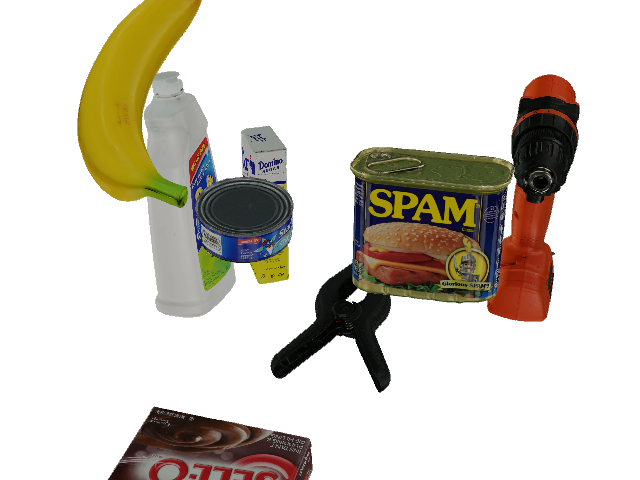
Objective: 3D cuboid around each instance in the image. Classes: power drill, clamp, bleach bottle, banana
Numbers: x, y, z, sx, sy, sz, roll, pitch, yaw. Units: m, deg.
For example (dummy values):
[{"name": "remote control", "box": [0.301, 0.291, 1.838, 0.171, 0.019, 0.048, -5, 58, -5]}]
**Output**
[{"name": "power drill", "box": [0.180, -0.028, 0.899, 0.057, 0.188, 0.184, 11, 31, 11]}, {"name": "clamp", "box": [0.035, 0.087, 1.089, 0.120, 0.171, 0.039, 16, -40, 18]}, {"name": "bleach bottle", "box": [-0.148, -0.051, 1.131, 0.068, 0.251, 0.102, 4, 26, 23]}, {"name": "banana", "box": [-0.110, -0.090, 0.650, 0.069, 0.198, 0.037, 2, -39, -5]}]

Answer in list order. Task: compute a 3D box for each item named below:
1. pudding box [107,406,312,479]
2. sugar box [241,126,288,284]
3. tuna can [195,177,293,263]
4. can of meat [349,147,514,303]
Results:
[{"name": "pudding box", "box": [-0.071, 0.155, 0.670, 0.113, 0.039, 0.090, 7, 30, 14]}, {"name": "sugar box", "box": [-0.070, -0.045, 1.328, 0.048, 0.176, 0.093, -9, 25, -12]}, {"name": "tuna can", "box": [-0.067, -0.018, 0.940, 0.086, 0.034, 0.086, 1, 38, -1]}, {"name": "can of meat", "box": [0.070, -0.010, 0.693, 0.102, 0.084, 0.057, 7, 24, 13]}]
